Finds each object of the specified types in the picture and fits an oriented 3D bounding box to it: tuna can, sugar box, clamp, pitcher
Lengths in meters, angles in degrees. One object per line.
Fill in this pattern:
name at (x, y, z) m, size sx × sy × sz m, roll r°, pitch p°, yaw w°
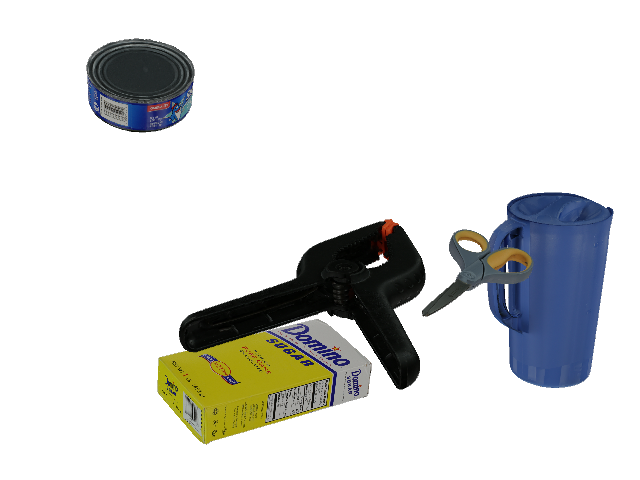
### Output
tuna can at (-0.146, -0.126, 0.866) m, size 0.086 × 0.034 × 0.086 m, roll 5°, pitch 44°, yaw -5°
sugar box at (-0.050, 0.125, 0.979) m, size 0.175 × 0.048 × 0.093 m, roll -14°, pitch 32°, yaw -31°
clamp at (0.007, 0.036, 0.753) m, size 0.165 × 0.036 × 0.209 m, roll 5°, pitch 25°, yaw 16°
pitcher at (0.298, 0.067, 1.398) m, size 0.149 × 0.243 × 0.144 m, roll 5°, pitch 21°, yaw 15°

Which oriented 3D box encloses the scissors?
scissors at (0.133, 0.028, 1.044) m, size 0.201 × 0.016 × 0.096 m, roll -13°, pitch 39°, yaw -44°
